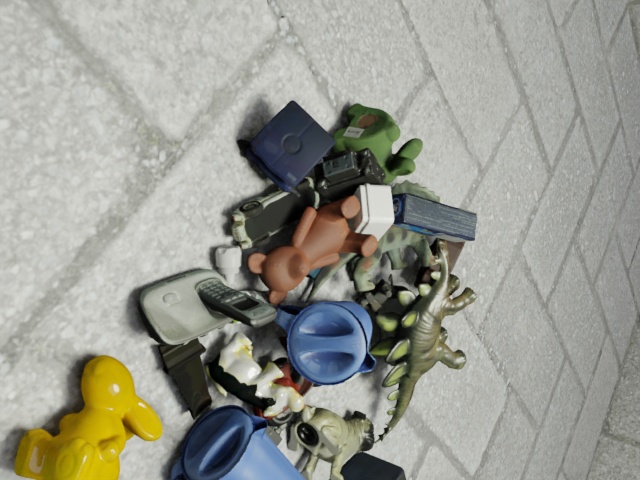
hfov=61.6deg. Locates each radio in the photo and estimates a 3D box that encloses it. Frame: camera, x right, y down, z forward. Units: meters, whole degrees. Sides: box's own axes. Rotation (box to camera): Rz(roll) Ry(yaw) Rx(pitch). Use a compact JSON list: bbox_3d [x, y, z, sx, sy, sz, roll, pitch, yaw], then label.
[{"bbox_3d":[0.068,0.549,1.109,0.229,0.131,0.073,-29,115,-40],"label":"radio"}]

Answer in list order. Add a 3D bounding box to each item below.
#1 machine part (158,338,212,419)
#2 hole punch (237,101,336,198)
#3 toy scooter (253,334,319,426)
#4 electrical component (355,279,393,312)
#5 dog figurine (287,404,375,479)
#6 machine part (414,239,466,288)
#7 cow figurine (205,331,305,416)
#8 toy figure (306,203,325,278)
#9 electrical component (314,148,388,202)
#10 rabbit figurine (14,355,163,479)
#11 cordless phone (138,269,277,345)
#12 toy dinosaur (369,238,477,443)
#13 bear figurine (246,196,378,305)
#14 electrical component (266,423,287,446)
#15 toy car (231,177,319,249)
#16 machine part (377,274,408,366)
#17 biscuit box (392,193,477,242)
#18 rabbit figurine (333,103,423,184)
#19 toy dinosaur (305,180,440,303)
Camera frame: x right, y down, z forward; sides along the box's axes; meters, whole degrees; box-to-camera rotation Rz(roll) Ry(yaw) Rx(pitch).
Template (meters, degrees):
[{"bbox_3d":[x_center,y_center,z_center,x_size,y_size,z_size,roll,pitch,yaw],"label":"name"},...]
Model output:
[{"bbox_3d":[-0.209,0.216,0.862,0.084,0.039,0.138,-30,114,-47],"label":"machine part"},{"bbox_3d":[-0.050,-0.158,0.914,0.142,0.092,0.116,44,59,-9],"label":"hole punch"},{"bbox_3d":[-0.061,0.242,0.988,0.184,0.075,0.135,-33,115,-40],"label":"toy scooter"},{"bbox_3d":[0.112,0.115,1.128,0.045,0.102,0.078,38,102,-5],"label":"electrical component"},{"bbox_3d":[0.034,0.379,1.096,0.190,0.121,0.172,-29,119,-55],"label":"dog figurine"},{"bbox_3d":[0.278,0.045,1.253,0.179,0.056,0.179,-63,176,-8],"label":"machine part"},{"bbox_3d":[-0.108,0.242,0.894,0.167,0.068,0.098,43,73,9],"label":"cow figurine"},{"bbox_3d":[-0.002,-0.003,1.032,0.064,0.058,0.154,59,49,-63],"label":"toy figure"},{"bbox_3d":[0.055,-0.117,1.002,0.134,0.115,0.058,33,43,-61],"label":"electrical component"},{"bbox_3d":[-0.295,0.248,0.732,0.162,0.122,0.173,35,52,-45],"label":"rabbit figurine"},{"bbox_3d":[-0.165,0.112,0.792,0.146,0.184,0.088,-19,112,-42],"label":"cordless phone"},{"bbox_3d":[0.205,0.222,1.135,0.198,0.105,0.470,-1,107,-24],"label":"toy dinosaur"},{"bbox_3d":[-0.016,0.020,0.916,0.196,0.132,0.120,-41,116,-34],"label":"bear figurine"},{"bbox_3d":[-0.103,0.364,0.993,0.094,0.021,0.063,-46,124,-22],"label":"electrical component"},{"bbox_3d":[-0.077,-0.052,0.953,0.202,0.056,0.073,-32,123,-37],"label":"toy car"},{"bbox_3d":[0.172,0.193,1.212,0.079,0.079,0.243,-22,109,-41],"label":"machine part"},{"bbox_3d":[0.227,-0.043,1.090,0.202,0.059,0.062,13,79,-31],"label":"biscuit box"},{"bbox_3d":[0.127,-0.181,1.093,0.121,0.159,0.170,-68,149,-28],"label":"rabbit figurine"},{"bbox_3d":[0.121,-0.011,1.119,0.405,0.131,0.192,-17,94,-38],"label":"toy dinosaur"}]
